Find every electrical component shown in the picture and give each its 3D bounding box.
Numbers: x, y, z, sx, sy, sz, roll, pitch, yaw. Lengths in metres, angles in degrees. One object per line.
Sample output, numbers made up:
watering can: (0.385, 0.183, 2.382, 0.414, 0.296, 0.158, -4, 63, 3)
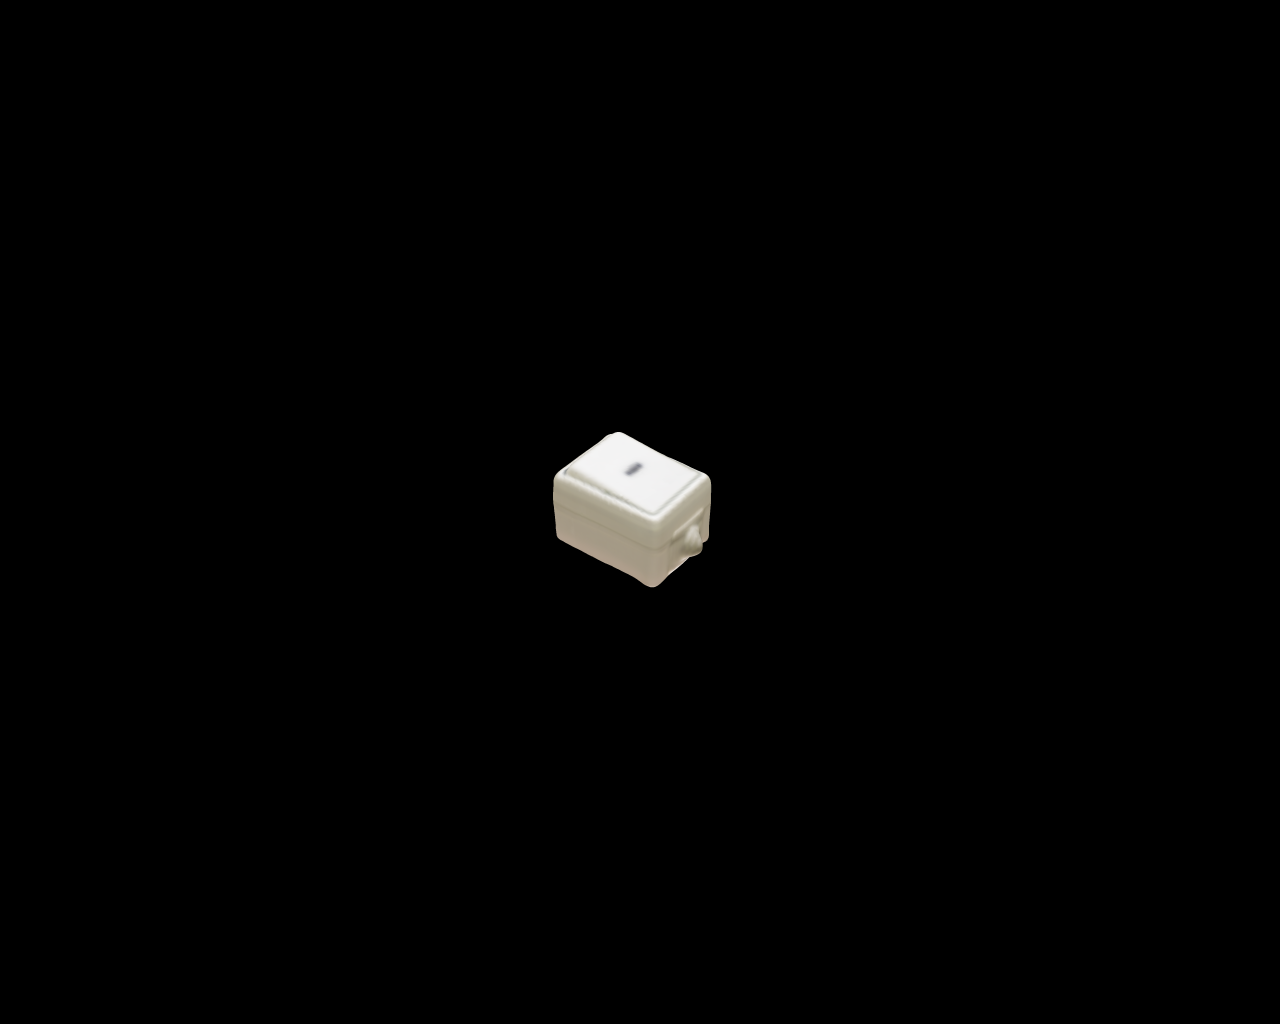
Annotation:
electrical component: (0.001, -0.003, 0.650, 0.096, 0.061, 0.062, 26, 46, 28)
